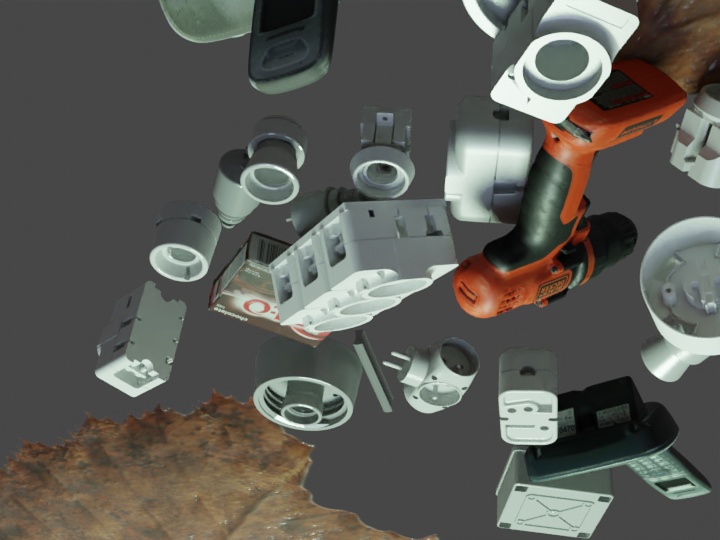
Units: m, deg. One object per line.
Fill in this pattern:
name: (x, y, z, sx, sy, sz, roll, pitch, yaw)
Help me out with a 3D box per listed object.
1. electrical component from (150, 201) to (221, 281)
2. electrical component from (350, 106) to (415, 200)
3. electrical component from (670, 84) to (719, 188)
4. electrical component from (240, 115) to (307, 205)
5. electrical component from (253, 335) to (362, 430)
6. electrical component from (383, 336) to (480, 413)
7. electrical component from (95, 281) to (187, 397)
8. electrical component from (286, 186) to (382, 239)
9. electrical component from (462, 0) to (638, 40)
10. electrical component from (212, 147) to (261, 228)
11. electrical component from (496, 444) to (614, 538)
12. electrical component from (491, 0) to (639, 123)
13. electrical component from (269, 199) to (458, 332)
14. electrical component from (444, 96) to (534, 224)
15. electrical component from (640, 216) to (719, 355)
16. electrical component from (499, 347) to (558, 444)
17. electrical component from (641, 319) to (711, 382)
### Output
electrical component: (-0.150, -0.023, 0.915, 0.055, 0.047, 0.055, 5, 141, 4)
electrical component: (0.018, -0.086, 0.803, 0.048, 0.055, 0.066, 4, 141, 5)
electrical component: (0.255, -0.094, 0.746, 0.058, 0.078, 0.057, -4, 122, -24)
electrical component: (-0.065, -0.084, 0.820, 0.045, 0.055, 0.045, 5, 141, 4)
electrical component: (-0.054, 0.118, 1.063, 0.108, 0.060, 0.108, 4, 141, 4)
electrical component: (0.062, 0.096, 1.030, 0.079, 0.044, 0.077, 20, 140, -15)
electrical component: (-0.206, 0.065, 0.999, 0.056, 0.089, 0.050, -27, 130, 35)
electrical component: (-0.019, -0.048, 0.869, 0.078, 0.040, 0.040, -15, 136, 26)
electrical component: (0.115, -0.193, 0.652, 0.108, 0.060, 0.108, 5, 141, 4)
electrical component: (-0.099, -0.062, 0.865, 0.040, 0.040, 0.078, 15, 141, -9)
electrical component: (0.211, 0.241, 1.176, 0.109, 0.056, 0.108, 7, 141, -1)
electrical component: (0.118, -0.135, 0.628, 0.050, 0.055, 0.089, 19, 140, -14)
electrical component: (0.000, 0.000, 0.854, 0.089, 0.061, 0.150, -4, 164, -29)
electrical component: (0.094, -0.081, 0.799, 0.059, 0.053, 0.095, 4, 141, 4)
electrical component: (0.277, 0.015, 0.858, 0.099, 0.099, 0.064, -7, 145, 18)
electrical component: (0.161, 0.117, 1.028, 0.054, 0.059, 0.095, -1, 140, 10)
electrical component: (0.285, 0.068, 0.959, 0.045, 0.045, 0.055, 21, 139, -16)
